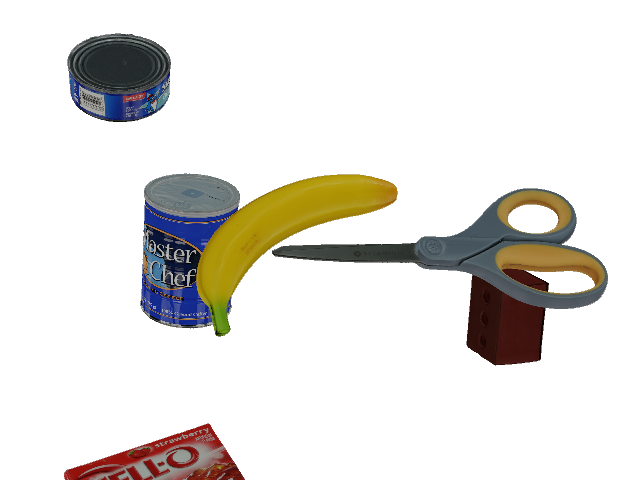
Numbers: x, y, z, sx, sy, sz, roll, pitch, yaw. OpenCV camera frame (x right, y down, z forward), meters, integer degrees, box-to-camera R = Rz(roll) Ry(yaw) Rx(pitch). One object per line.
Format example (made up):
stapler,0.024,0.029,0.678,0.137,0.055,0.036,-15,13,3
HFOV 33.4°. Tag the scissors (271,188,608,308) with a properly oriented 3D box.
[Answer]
scissors,0.077,-0.006,0.657,0.202,0.096,0.016,12,-40,1

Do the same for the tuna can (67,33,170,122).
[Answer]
tuna can,-0.170,-0.138,0.905,0.086,0.034,0.086,4,43,-4

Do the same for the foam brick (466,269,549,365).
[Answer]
foam brick,0.171,0.069,0.985,0.051,0.078,0.053,-6,18,-24

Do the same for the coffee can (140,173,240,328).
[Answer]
coffee can,-0.144,0.010,1.171,0.103,0.140,0.103,5,26,-3

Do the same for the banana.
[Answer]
banana,-0.028,-0.006,0.813,0.197,0.069,0.037,-38,-5,-27

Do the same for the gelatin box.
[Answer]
gelatin box,-0.088,0.142,0.585,0.089,0.030,0.073,-15,28,-20
